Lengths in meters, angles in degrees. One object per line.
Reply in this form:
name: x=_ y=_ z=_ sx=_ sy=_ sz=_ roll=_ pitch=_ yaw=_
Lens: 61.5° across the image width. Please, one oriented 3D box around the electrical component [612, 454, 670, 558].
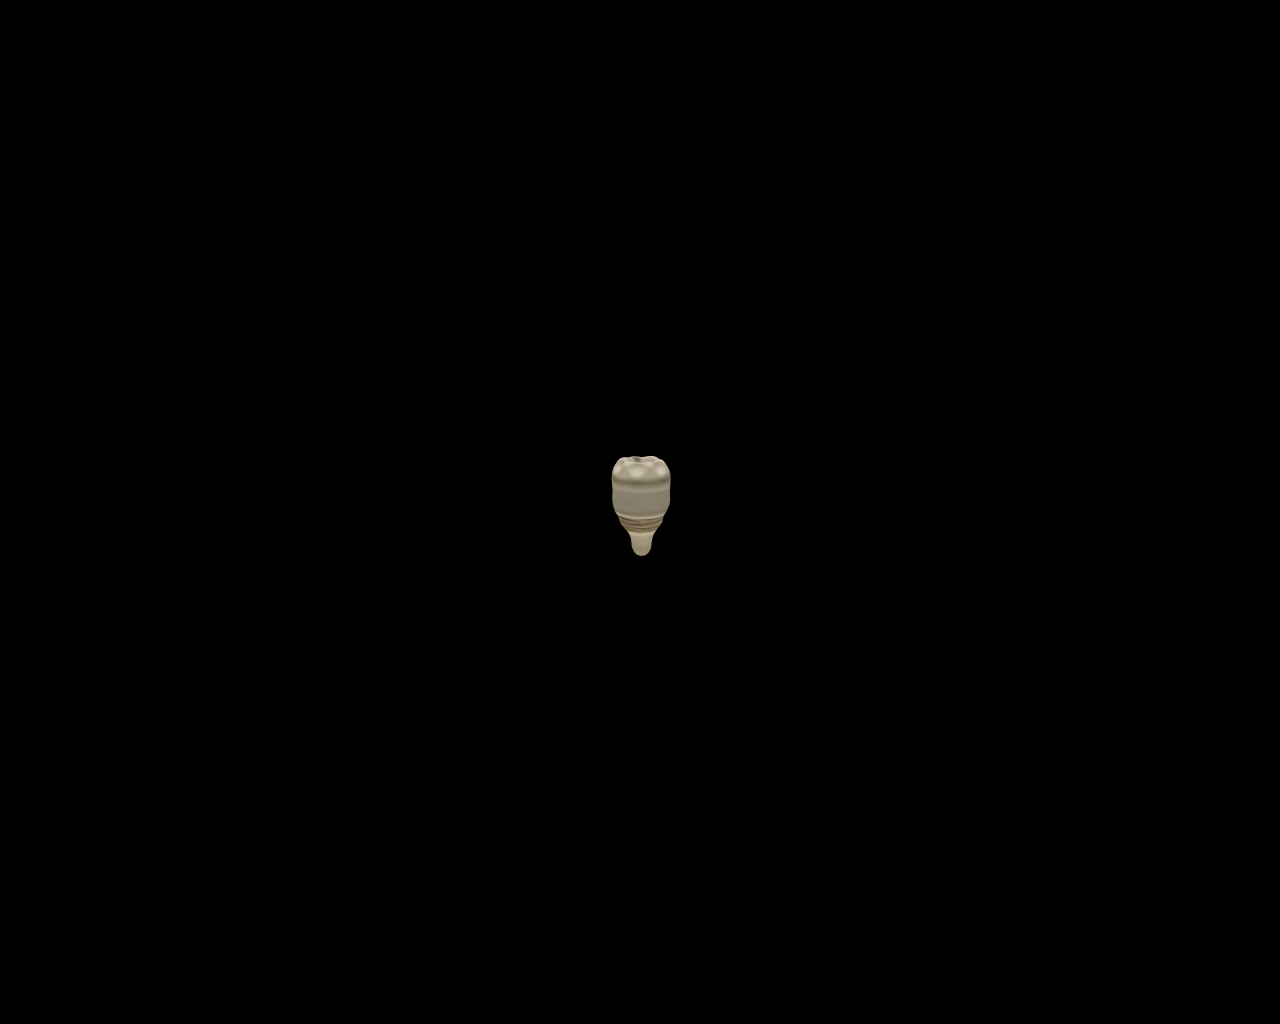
electrical component: x=0.001 y=-0.003 z=0.650 sx=0.035 sy=0.061 sz=0.035 roll=0 pitch=15 yaw=0
